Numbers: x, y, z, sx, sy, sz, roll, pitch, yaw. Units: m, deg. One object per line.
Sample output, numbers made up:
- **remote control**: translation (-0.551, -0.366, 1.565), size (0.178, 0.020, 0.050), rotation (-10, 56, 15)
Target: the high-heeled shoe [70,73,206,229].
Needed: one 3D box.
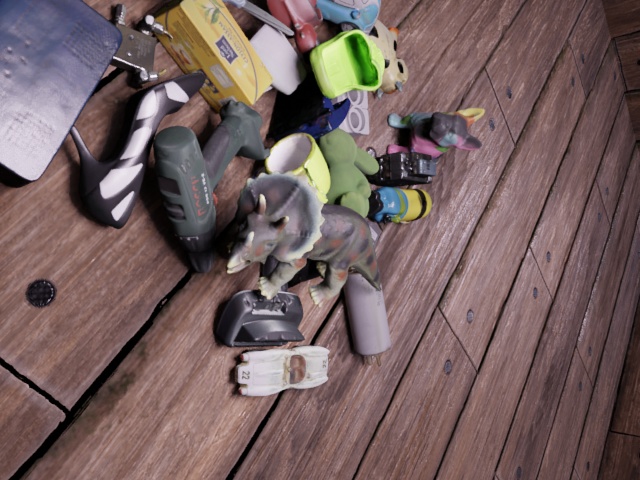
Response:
- **high-heeled shoe**: translation (-0.226, -0.129, 0.738), size (0.249, 0.086, 0.145), rotation (-39, 118, -33)

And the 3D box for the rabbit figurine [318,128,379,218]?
- **rabbit figurine**: translation (0.047, -0.124, 0.991), size (0.159, 0.121, 0.170), rotation (-22, 110, -53)

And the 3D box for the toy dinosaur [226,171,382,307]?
- **toy dinosaur**: translation (0.004, 0.002, 0.838), size (0.404, 0.192, 0.131), rotation (6, 47, -43)

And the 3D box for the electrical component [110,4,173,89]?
- **electrical component**: translation (-0.250, -0.264, 0.740), size (0.078, 0.045, 0.102), rotation (19, 76, -46)

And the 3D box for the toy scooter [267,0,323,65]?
- **toy scooter**: translation (-0.047, -0.389, 0.886), size (0.135, 0.075, 0.184), rotation (42, 29, -53)

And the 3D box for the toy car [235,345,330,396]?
- **toy car**: translation (-0.061, 0.220, 0.919), size (0.201, 0.056, 0.073), rotation (7, 84, -47)

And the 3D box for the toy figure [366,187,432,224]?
- **toy figure**: translation (0.164, -0.073, 1.138), size (0.180, 0.089, 0.082), rotation (1, 94, -49)

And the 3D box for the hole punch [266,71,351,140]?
- **hole punch**: translation (-0.015, -0.212, 0.931), size (0.092, 0.142, 0.116), rotation (36, 53, -45)

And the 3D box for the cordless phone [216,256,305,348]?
- **cordless phone**: translation (-0.096, 0.082, 0.885), size (0.146, 0.089, 0.184), rotation (11, 70, -44)

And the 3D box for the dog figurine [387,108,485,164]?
- **dog figurine**: translation (0.260, -0.219, 1.151), size (0.191, 0.219, 0.108), rotation (14, 83, -45)

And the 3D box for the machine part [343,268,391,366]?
- **machine part**: translation (0.092, 0.136, 1.065), size (0.079, 0.079, 0.243), rotation (-19, 103, -45)

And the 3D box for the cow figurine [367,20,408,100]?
- **cow figurine**: translation (0.121, -0.379, 1.105), size (0.194, 0.086, 0.127), rotation (30, 62, -44)

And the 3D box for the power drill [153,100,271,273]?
- **power drill**: translation (-0.157, -0.091, 0.796), size (0.207, 0.086, 0.231), rotation (-53, 149, -33)

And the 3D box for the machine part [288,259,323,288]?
- **machine part**: translation (-0.009, 0.044, 0.993), size (0.139, 0.039, 0.084), rotation (-26, 116, -46)

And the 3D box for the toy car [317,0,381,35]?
- **toy car**: translation (0.042, -0.457, 0.978), size (0.162, 0.103, 0.109), rotation (22, 72, -7)

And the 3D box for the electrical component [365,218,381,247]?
- **electrical component**: translation (0.087, 0.002, 1.087), size (0.119, 0.048, 0.075), rotation (49, 57, -32)

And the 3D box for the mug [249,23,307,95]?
- **mug**: translation (-0.081, -0.283, 0.881), size (0.107, 0.081, 0.109), rotation (41, 92, -18)

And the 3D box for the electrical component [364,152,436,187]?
- **electrical component**: translation (0.170, -0.145, 1.114), size (0.115, 0.134, 0.058), rotation (-2, 90, -44)

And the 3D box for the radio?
- **radio**: translation (-0.343, -0.188, 0.624), size (0.131, 0.073, 0.229), rotation (37, 62, -38)

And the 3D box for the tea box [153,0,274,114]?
- **tea box**: translation (-0.160, -0.279, 0.798), size (0.169, 0.098, 0.068), rotation (54, 54, -33)
